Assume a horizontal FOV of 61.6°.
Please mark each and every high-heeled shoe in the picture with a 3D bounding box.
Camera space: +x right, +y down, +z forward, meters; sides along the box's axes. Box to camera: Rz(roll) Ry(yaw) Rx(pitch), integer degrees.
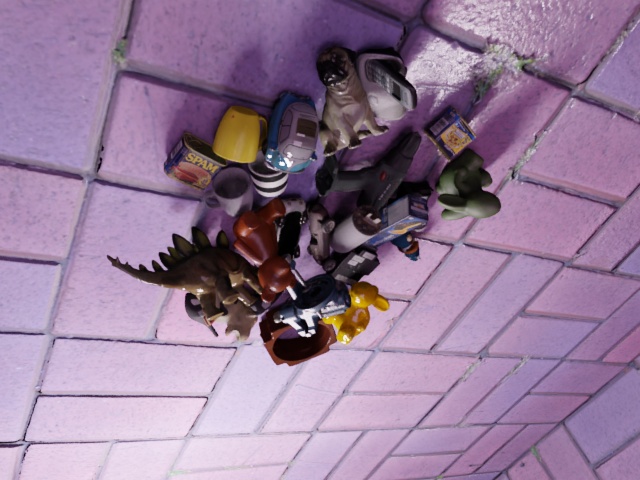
[{"bbox_3d":[-0.226,0.146,1.405,0.249,0.086,0.145,-32,104,-19],"label":"high-heeled shoe"}]

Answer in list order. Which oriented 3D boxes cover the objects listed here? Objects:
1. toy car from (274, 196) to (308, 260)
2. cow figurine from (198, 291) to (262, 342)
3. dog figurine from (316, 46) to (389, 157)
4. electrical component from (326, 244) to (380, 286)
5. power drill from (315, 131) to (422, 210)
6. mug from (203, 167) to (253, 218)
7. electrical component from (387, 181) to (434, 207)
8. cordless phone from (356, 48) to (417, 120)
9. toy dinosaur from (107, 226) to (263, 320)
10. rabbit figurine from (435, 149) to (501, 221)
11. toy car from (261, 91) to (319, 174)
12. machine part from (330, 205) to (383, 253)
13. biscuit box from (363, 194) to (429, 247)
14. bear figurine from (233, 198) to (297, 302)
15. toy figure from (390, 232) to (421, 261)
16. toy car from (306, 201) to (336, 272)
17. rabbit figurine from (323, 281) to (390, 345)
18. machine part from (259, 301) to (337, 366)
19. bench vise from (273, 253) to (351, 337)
[{"bbox_3d":[-0.079,-0.018,1.295,0.073,0.056,0.201,-7,136,-22],"label":"toy car"},{"bbox_3d":[-0.229,0.160,1.324,0.127,0.195,0.085,-26,176,-19],"label":"cow figurine"},{"bbox_3d":[0.032,-0.280,1.083,0.121,0.172,0.190,-35,106,-38],"label":"dog figurine"},{"bbox_3d":[0.091,0.055,1.433,0.115,0.058,0.134,23,120,-39],"label":"electrical component"},{"bbox_3d":[0.103,-0.161,1.225,0.207,0.086,0.231,-3,136,-30],"label":"power drill"},{"bbox_3d":[-0.193,-0.089,1.160,0.110,0.081,0.107,-23,153,-7],"label":"mug"},{"bbox_3d":[0.217,-0.103,1.340,0.119,0.048,0.074,-8,134,-15],"label":"electrical component"},{"bbox_3d":[0.145,-0.280,1.044,0.089,0.184,0.146,-21,136,-9],"label":"cordless phone"},{"bbox_3d":[-0.253,0.072,1.179,0.105,0.198,0.471,-42,165,18],"label":"toy dinosaur"},{"bbox_3d":[0.359,-0.115,1.299,0.159,0.170,0.121,-27,136,3],"label":"rabbit figurine"},{"bbox_3d":[-0.044,-0.210,1.061,0.109,0.103,0.161,11,94,-28],"label":"toy car"},{"bbox_3d":[0.080,-0.024,1.284,0.079,0.079,0.243,-2,167,-20],"label":"machine part"},{"bbox_3d":[0.174,-0.043,1.309,0.063,0.059,0.203,13,155,-29],"label":"biscuit box"},{"bbox_3d":[-0.112,0.027,1.187,0.120,0.196,0.132,-25,175,-38],"label":"bear figurine"},{"bbox_3d":[0.229,0.006,1.439,0.058,0.064,0.154,-45,133,3],"label":"toy figure"},{"bbox_3d":[-0.003,-0.004,1.311,0.053,0.089,0.201,-27,140,-24],"label":"toy car"},{"bbox_3d":[0.106,0.175,1.419,0.162,0.122,0.173,-11,138,-29],"label":"rabbit figurine"},{"bbox_3d":[-0.063,0.264,1.549,0.201,0.087,0.201,-22,135,-2],"label":"machine part"},{"bbox_3d":[-0.048,0.131,1.352,0.224,0.129,0.240,-10,127,34],"label":"bench vise"}]
